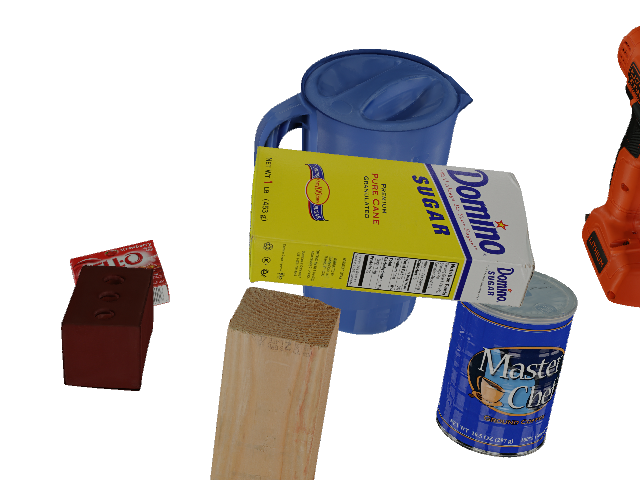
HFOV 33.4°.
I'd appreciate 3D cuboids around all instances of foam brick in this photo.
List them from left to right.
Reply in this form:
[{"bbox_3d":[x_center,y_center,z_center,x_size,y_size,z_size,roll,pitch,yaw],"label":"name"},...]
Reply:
[{"bbox_3d":[-0.145,0.059,0.734,0.053,0.051,0.078,3,29,-4],"label":"foam brick"}]

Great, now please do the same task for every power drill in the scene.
[{"bbox_3d":[0.250,-0.044,0.791,0.057,0.188,0.184,4,35,-2],"label":"power drill"}]

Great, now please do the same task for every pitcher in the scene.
[{"bbox_3d":[0.033,-0.035,0.942,0.149,0.243,0.144,18,40,17],"label":"pitcher"}]

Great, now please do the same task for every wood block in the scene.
[{"bbox_3d":[-0.044,0.158,0.972,0.090,0.206,0.090,11,23,5],"label":"wood block"}]

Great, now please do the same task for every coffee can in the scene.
[{"bbox_3d":[0.165,0.106,0.956,0.103,0.140,0.103,6,23,-3],"label":"coffee can"}]

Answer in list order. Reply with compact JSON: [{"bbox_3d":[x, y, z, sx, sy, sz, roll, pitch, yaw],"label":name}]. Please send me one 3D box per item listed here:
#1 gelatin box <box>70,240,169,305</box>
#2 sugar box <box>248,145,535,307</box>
[{"bbox_3d":[-0.206,0.040,1.090,0.089,0.030,0.073,-13,41,-13],"label":"gelatin box"},{"bbox_3d":[0.043,-0.010,0.686,0.176,0.048,0.093,3,44,-3],"label":"sugar box"}]
